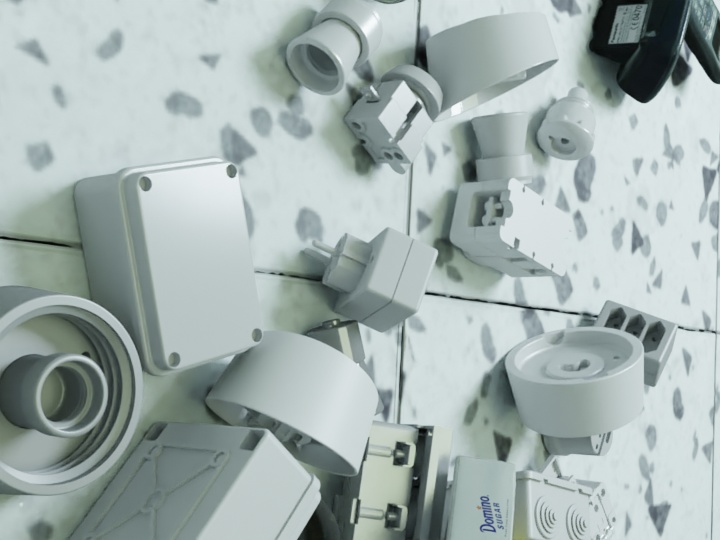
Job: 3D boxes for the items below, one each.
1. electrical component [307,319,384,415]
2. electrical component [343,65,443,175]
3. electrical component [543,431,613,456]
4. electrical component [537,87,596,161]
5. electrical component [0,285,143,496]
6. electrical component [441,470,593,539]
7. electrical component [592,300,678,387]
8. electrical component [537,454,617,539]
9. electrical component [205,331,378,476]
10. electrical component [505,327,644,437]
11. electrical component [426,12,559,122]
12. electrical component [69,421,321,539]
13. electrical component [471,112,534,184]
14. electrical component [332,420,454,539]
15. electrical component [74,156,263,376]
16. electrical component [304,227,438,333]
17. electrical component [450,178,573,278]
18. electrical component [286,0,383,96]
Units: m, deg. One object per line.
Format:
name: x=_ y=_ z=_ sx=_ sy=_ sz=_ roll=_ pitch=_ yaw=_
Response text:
electrical component: x=-0.012 y=0.065 z=0.708 sx=0.044 sy=0.044 sz=0.065 roll=-16 pitch=95 yaw=-45
electrical component: x=0.027 y=-0.110 z=0.751 sx=0.066 sy=0.048 sz=0.055 roll=50 pitch=63 yaw=-32
electrical component: x=0.184 y=0.137 z=0.904 sx=0.040 sy=0.046 sz=0.040 roll=2 pitch=87 yaw=-46
electrical component: x=0.179 y=-0.127 z=0.912 sx=0.048 sy=0.048 sz=0.062 roll=46 pitch=51 yaw=-35
electrical component: x=-0.160 y=0.061 z=0.539 sx=0.108 sy=0.060 sz=0.108 roll=2 pitch=88 yaw=-46
electrical component: x=0.113 y=0.183 z=0.793 sx=0.100 sy=0.100 sz=0.048 roll=23 pitch=60 yaw=-43
electrical component: x=0.239 y=0.076 z=0.956 sx=0.047 sy=0.066 sz=0.076 roll=-55 pitch=154 yaw=-32
electrical component: x=0.171 y=0.196 z=0.876 sx=0.042 sy=0.064 sz=0.081 roll=-41 pitch=117 yaw=-38
electrical component: x=-0.039 y=0.083 z=0.638 sx=0.099 sy=0.099 sz=0.064 roll=50 pitch=50 yaw=-33
electrical component: x=0.173 y=0.094 z=0.855 sx=0.108 sy=0.108 sz=0.060 roll=-29 pitch=115 yaw=-43
electrical component: x=0.096 y=-0.150 z=0.790 sx=0.099 sy=0.099 sz=0.064 roll=-11 pitch=91 yaw=-46
electrical component: x=-0.093 y=0.139 z=0.572 sx=0.056 sy=0.109 sz=0.108 roll=53 pitch=54 yaw=-28
electrical component: x=0.111 y=-0.093 z=0.838 sx=0.045 sy=0.045 sz=0.055 roll=-11 pitch=97 yaw=-46
electrical component: x=0.018 y=0.162 z=0.714 sx=0.063 sy=0.079 sz=0.121 roll=11 pitch=79 yaw=-16
electrical component: x=-0.105 y=-0.003 z=0.601 sx=0.078 sy=0.057 sz=0.113 roll=-15 pitch=99 yaw=-45
electrical component: x=0.000 y=0.000 z=0.711 sx=0.077 sy=0.066 sz=0.047 roll=25 pitch=68 yaw=-12
electrical component: x=0.115 y=-0.031 z=0.831 sx=0.089 sy=0.056 sz=0.050 roll=26 pitch=70 yaw=-43
electrical component: x=-0.016 y=-0.149 z=0.709 sx=0.055 sy=0.045 sz=0.045 roll=-54 pitch=124 yaw=-33
